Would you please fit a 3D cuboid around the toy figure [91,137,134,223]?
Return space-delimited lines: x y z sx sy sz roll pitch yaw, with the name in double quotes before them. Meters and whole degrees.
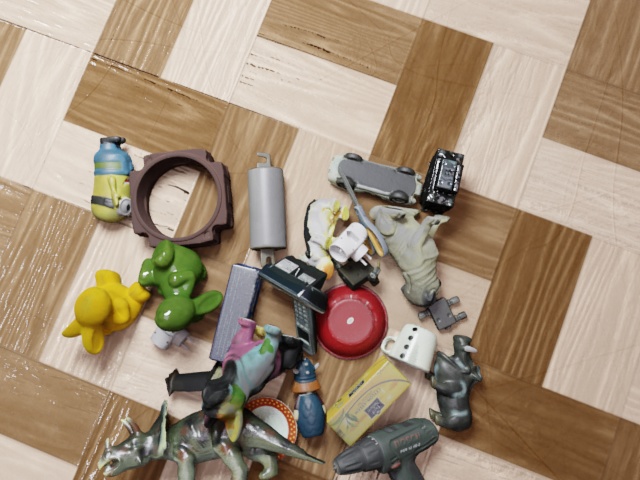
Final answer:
"toy figure" -0.441 -0.127 1.138 0.089 0.082 0.180 -4 91 23

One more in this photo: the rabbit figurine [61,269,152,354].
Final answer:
"rabbit figurine" -0.439 0.134 1.063 0.122 0.173 0.162 35 81 1

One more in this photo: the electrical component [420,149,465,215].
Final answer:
"electrical component" 0.247 -0.118 1.090 0.058 0.134 0.115 12 82 2

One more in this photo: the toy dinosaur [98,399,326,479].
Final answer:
"toy dinosaur" -0.205 0.387 1.046 0.405 0.131 0.192 -13 78 -2

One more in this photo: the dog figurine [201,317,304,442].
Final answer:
"dog figurine" -0.134 0.267 1.025 0.109 0.191 0.219 14 73 34

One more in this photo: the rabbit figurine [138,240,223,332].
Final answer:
"rabbit figurine" -0.285 0.113 1.074 0.121 0.159 0.170 -33 46 29

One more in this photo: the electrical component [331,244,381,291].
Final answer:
"electrical component" 0.079 0.056 1.107 0.078 0.045 0.102 -27 58 -17

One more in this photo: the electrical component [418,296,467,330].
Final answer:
"electrical component" 0.253 0.155 1.115 0.094 0.021 0.063 -23 84 -1

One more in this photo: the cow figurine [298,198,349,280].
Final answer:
"cow figurine" -0.004 -0.003 1.113 0.098 0.068 0.167 6 81 37

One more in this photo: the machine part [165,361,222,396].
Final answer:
"machine part" -0.244 0.283 1.095 0.139 0.084 0.039 -9 115 9

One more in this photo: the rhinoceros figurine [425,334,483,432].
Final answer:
"rhinoceros figurine" 0.271 0.285 1.075 0.112 0.073 0.190 3 84 3

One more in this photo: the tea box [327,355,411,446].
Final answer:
"tea box" 0.094 0.314 1.065 0.169 0.098 0.068 -44 85 -5

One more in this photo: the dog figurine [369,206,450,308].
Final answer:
"dog figurine" 0.171 0.033 1.102 0.173 0.121 0.190 18 103 36

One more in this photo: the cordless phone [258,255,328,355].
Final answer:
"cordless phone" -0.050 0.138 1.095 0.147 0.184 0.089 25 39 37

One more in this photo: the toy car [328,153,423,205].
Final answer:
"toy car" 0.117 -0.129 1.135 0.202 0.056 0.073 15 78 2

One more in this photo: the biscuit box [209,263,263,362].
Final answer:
"biscuit box" -0.170 0.151 1.109 0.063 0.059 0.202 14 85 4

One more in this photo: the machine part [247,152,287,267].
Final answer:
"machine part" -0.110 -0.063 1.123 0.079 0.079 0.243 -3 82 1

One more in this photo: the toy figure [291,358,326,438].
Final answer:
"toy figure" -0.027 0.317 1.088 0.058 0.064 0.154 -17 76 38

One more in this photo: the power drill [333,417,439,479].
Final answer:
"power drill" 0.144 0.459 1.027 0.232 0.086 0.207 -20 86 -30

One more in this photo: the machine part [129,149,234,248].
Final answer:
"machine part" -0.289 -0.083 1.126 0.202 0.087 0.201 -6 84 2
